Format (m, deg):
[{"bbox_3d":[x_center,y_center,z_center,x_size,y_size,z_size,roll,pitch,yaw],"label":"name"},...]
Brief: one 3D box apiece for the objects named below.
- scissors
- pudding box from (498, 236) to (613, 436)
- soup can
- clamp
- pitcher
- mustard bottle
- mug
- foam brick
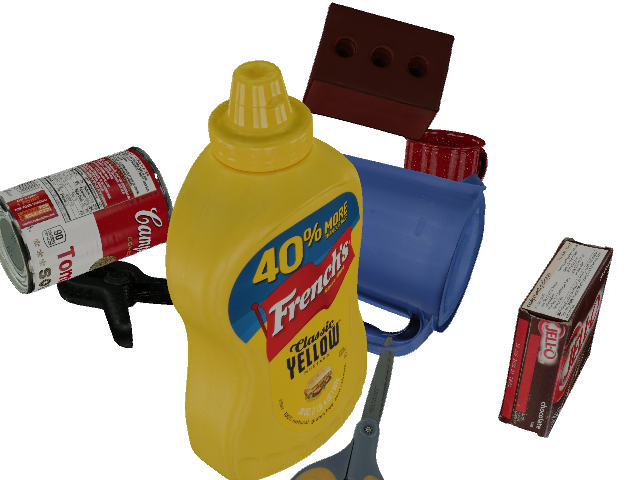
[{"bbox_3d":[0.017,0.154,0.827,0.096,0.201,0.016,6,-39,-9],"label":"scissors"},{"bbox_3d":[0.157,0.061,0.709,0.039,0.090,0.113,17,32,19],"label":"pudding box"},{"bbox_3d":[-0.155,-0.014,0.689,0.102,0.068,0.069,-23,11,-28],"label":"soup can"},{"bbox_3d":[-0.211,0.055,1.106,0.210,0.036,0.164,15,20,28],"label":"clamp"},{"bbox_3d":[0.016,-0.007,0.948,0.243,0.145,0.149,17,21,16],"label":"pitcher"},{"bbox_3d":[-0.021,0.011,0.459,0.058,0.192,0.096,30,48,35],"label":"mustard bottle"},{"bbox_3d":[0.145,-0.078,1.217,0.117,0.081,0.093,-10,23,-38],"label":"mug"},{"bbox_3d":[0.033,-0.100,0.640,0.078,0.053,0.051,14,-15,-2],"label":"foam brick"}]
